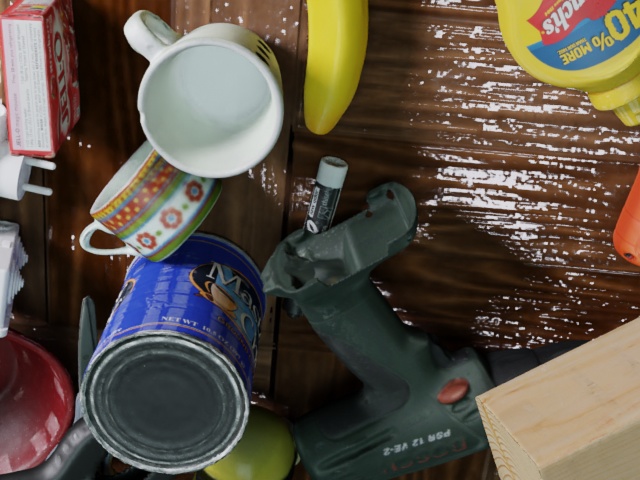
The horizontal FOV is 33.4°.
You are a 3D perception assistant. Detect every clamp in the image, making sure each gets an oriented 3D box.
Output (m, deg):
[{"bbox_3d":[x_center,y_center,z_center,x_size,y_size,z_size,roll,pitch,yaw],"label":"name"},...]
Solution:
[{"bbox_3d":[-0.168,0.186,0.759,0.210,0.036,0.164,-31,126,-11],"label":"clamp"}]

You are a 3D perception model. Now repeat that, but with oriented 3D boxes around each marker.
[{"bbox_3d":[-0.005,0.001,0.731,0.020,0.020,0.121,13,115,-4],"label":"marker"}]

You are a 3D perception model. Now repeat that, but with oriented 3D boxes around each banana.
[{"bbox_3d":[-0.006,-0.161,0.648,0.070,0.037,0.198,-10,114,26],"label":"banana"}]

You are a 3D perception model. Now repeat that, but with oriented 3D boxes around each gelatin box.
[{"bbox_3d":[-0.171,-0.104,0.658,0.030,0.073,0.089,2,115,0],"label":"gelatin box"}]

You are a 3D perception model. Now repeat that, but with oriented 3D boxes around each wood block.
[{"bbox_3d":[0.221,0.113,0.699,0.206,0.090,0.091,-25,118,-8],"label":"wood block"}]

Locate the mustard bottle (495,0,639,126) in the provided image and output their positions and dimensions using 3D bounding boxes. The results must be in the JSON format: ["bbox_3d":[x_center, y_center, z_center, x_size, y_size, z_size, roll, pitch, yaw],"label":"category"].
[{"bbox_3d":[0.148,-0.149,0.633,0.096,0.058,0.191,-31,111,11],"label":"mustard bottle"}]

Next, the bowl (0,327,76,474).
[{"bbox_3d":[-0.258,0.108,0.755,0.162,0.055,0.162,-10,127,-15],"label":"bowl"}]

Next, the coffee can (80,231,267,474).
[{"bbox_3d":[-0.091,0.069,0.699,0.103,0.140,0.103,1,115,2],"label":"coffee can"}]

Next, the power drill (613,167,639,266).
[{"bbox_3d":[0.301,-0.049,0.677,0.187,0.057,0.185,15,118,-2],"label":"power drill"}]

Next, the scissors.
[{"bbox_3d":[-0.148,0.121,0.766,0.096,0.016,0.202,1,124,-35],"label":"scissors"}]
